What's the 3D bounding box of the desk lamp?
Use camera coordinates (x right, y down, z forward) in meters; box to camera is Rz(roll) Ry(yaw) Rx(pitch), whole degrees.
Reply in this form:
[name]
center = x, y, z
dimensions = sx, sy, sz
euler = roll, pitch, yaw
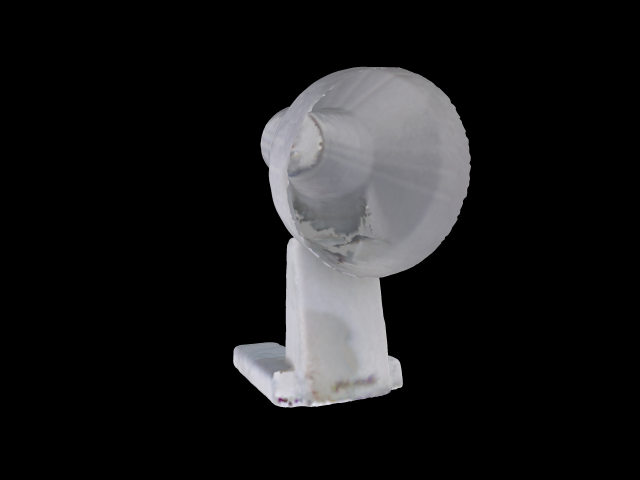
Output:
[desk lamp]
center = 0.004, 0.001, 0.400
dimensions = 0.118, 0.213, 0.202
euler = 0, 0, -23
